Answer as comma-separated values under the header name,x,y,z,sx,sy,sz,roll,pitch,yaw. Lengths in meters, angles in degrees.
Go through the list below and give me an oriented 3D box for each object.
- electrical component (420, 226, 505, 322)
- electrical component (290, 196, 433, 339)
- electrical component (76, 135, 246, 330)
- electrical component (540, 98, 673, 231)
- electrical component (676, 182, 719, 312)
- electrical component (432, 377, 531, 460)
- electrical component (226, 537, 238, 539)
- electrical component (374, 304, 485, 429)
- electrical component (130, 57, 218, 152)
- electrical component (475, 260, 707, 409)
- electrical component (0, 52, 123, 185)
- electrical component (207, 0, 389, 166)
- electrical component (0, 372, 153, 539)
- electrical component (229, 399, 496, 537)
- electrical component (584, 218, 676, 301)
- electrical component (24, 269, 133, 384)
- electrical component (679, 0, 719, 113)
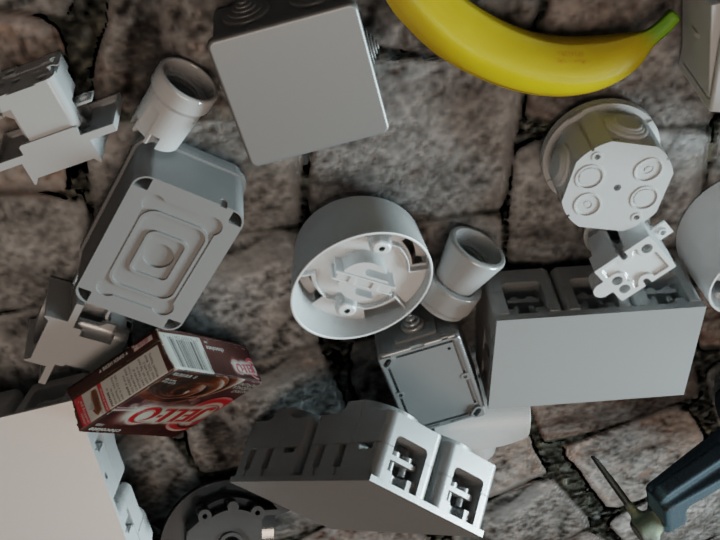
name,x,y,z,sx,sy,sz,roll,pitch,yaw
electrical component,0.070,0.003,0.763,0.045,0.045,0.055,18,125,-20
electrical component,0.000,0.000,0.739,0.099,0.064,0.099,-3,129,-4
electrical component,-0.131,-0.026,0.706,0.078,0.057,0.113,22,123,-22
electrical component,0.164,-0.068,0.713,0.080,0.051,0.080,-4,129,-4
electrical component,0.285,-0.016,0.778,0.099,0.064,0.099,-9,142,-7
electrical component,0.093,0.128,0.867,0.077,0.043,0.079,-3,130,-5
electrical component,-0.106,0.252,0.926,0.040,0.040,0.078,36,81,-30
electrical component,0.049,0.064,0.802,0.062,0.061,0.096,-17,123,7
electrical component,-0.115,-0.101,0.660,0.040,0.040,0.046,24,127,-24
electrical component,0.166,0.045,0.797,0.150,0.061,0.089,-4,129,-4
electrical component,-0.189,-0.094,0.654,0.081,0.042,0.063,-18,127,7
electrical component,-0.037,-0.120,0.647,0.100,0.048,0.099,-14,129,4
electrical component,-0.232,0.180,0.825,0.105,0.060,0.186,-14,108,4
electrical component,0.000,0.150,0.810,0.105,0.060,0.186,32,153,-28
electrical component,0.185,-0.018,0.753,0.066,0.055,0.048,-36,124,20
electrical component,-0.199,0.043,0.763,0.064,0.042,0.081,19,124,-23
electrical component,0.230,-0.141,0.656,0.061,0.061,0.096,-6,129,-2
